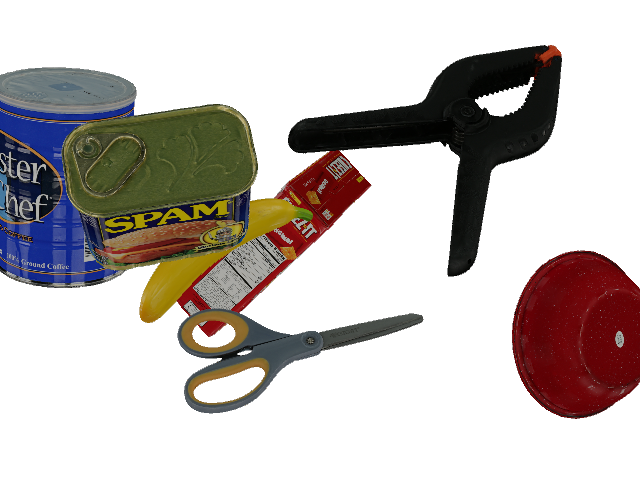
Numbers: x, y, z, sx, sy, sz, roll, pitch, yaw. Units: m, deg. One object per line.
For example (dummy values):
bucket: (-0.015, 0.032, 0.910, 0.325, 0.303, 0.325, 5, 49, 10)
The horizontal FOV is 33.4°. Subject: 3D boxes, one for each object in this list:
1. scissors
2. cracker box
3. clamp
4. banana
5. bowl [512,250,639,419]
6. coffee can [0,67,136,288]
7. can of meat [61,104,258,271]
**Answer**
scissors: (-0.025, 0.071, 0.849, 0.201, 0.096, 0.016, -26, -29, -23)
cracker box: (-0.056, -0.001, 1.247, 0.214, 0.072, 0.164, -43, 2, 28)
clamp: (0.106, -0.071, 0.754, 0.209, 0.165, 0.036, -31, -29, -21)
banana: (-0.101, 0.012, 1.024, 0.198, 0.069, 0.037, -31, 40, 2)
bowl: (0.260, 0.090, 1.000, 0.161, 0.162, 0.055, 0, 0, -27)
coffee can: (-0.192, -0.049, 0.800, 0.103, 0.140, 0.103, 5, 22, -2)
can of meat: (-0.089, -0.027, 0.604, 0.102, 0.057, 0.084, -10, -22, -9)
